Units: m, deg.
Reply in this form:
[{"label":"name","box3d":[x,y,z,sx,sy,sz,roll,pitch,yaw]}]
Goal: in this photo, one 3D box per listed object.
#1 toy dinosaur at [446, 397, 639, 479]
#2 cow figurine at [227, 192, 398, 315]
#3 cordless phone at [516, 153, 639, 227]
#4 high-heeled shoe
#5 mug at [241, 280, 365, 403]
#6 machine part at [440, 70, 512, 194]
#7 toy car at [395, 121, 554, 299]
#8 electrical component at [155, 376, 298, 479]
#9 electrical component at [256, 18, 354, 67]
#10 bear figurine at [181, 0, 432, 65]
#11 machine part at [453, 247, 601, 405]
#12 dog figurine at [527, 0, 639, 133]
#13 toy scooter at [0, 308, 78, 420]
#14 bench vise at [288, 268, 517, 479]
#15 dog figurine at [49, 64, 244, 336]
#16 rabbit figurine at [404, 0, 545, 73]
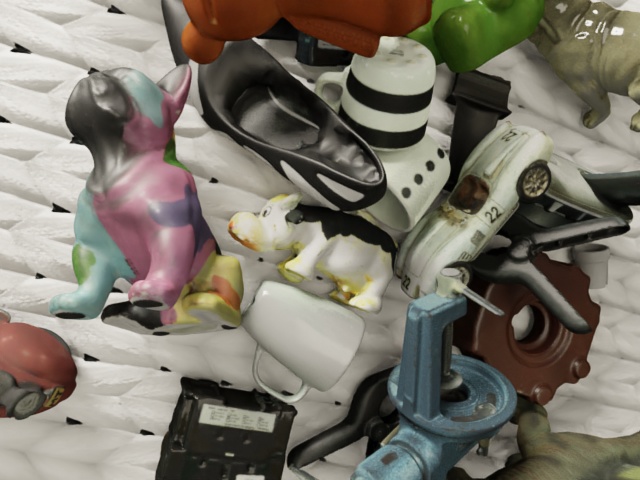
[{"label":"toy dinosaur","box3d":[0.253,0.253,0.555,0.471,0.199,0.105,-24,104,-12]},{"label":"cow figurine","box3d":[-0.001,-0.002,0.522,0.167,0.068,0.098,30,80,-20]},{"label":"cordless phone","box3d":[0.283,-0.056,0.542,0.146,0.184,0.088,18,85,-18]},{"label":"high-heeled shoe","box3d":[-0.043,-0.120,0.459,0.248,0.145,0.086,45,80,-17]},{"label":"mug","box3d":[-0.028,0.095,0.522,0.107,0.081,0.109,34,90,-6]},{"label":"machine part","box3d":[0.164,-0.116,0.580,0.084,0.039,0.138,17,88,-23]},{"label":"toy car","box3d":[0.147,-0.025,0.529,0.056,0.074,0.201,34,98,-29]},{"label":"electrical component","box3d":[-0.095,0.208,0.517,0.115,0.058,0.134,16,90,-16]},{"label":"electrical component","box3d":[0.000,-0.203,0.508,0.119,0.048,0.074,1,112,-20]},{"label":"bear figurine","box3d":[-0.012,-0.205,0.421,0.196,0.132,0.120,1,125,16]},{"label":"machine part","box3d":[0.234,0.095,0.609,0.179,0.056,0.179,-1,94,-16]},{"label":"dog figurine","box3d":[0.294,-0.212,0.547,0.190,0.172,0.121,34,73,-24]},{"label":"toy scooter","box3d":[-0.278,0.087,0.411,0.184,0.135,0.075,35,83,-18]},{"label":"bench vise","box3d":[0.096,0.145,0.491,0.223,0.129,0.240,-13,114,-30]},{"label":"dog figurine","box3d":[-0.138,-0.037,0.460,0.109,0.191,0.219,-8,70,22]},{"label":"rabbit figurine","box3d":[0.143,-0.260,0.488,0.159,0.121,0.170,-25,116,3]}]
